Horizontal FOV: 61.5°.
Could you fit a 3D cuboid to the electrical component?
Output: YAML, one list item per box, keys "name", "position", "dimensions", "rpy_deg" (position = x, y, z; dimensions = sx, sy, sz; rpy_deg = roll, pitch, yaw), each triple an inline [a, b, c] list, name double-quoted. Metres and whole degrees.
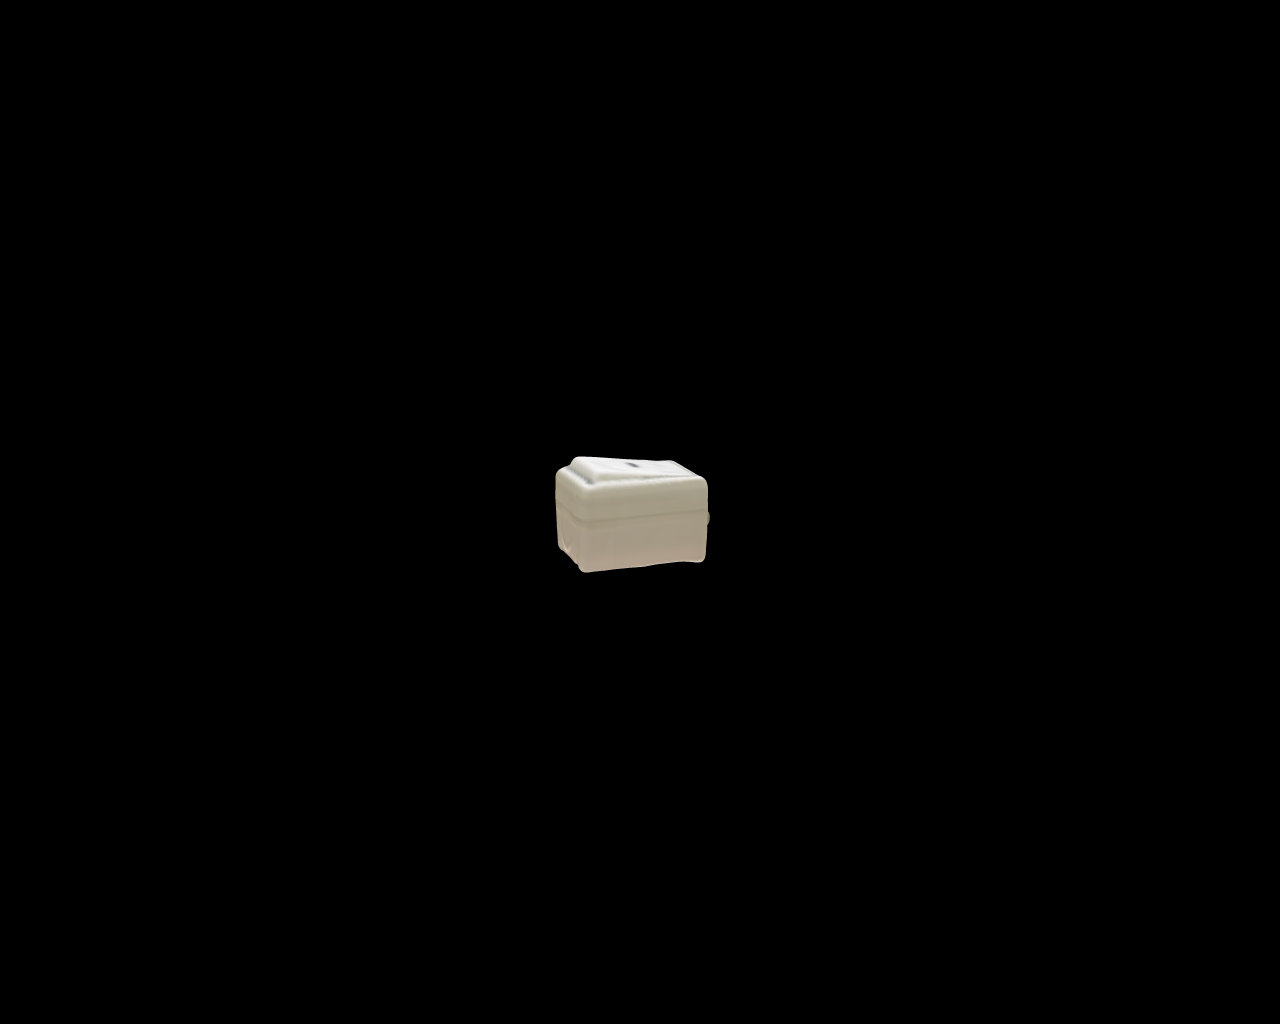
- name: "electrical component"
  position: [0.001, -0.003, 0.650]
  dimensions: [0.096, 0.061, 0.062]
  rpy_deg: [-5, 16, -18]
